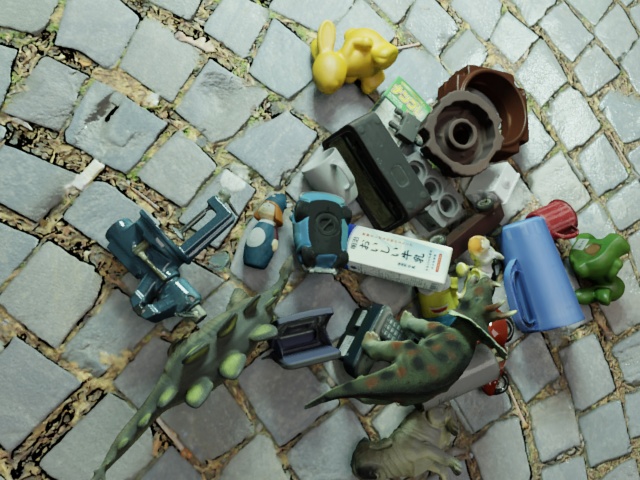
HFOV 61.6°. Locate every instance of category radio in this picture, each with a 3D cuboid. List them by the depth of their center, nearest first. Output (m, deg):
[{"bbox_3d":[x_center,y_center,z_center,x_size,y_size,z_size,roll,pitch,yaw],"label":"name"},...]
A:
[{"bbox_3d":[0.113,-0.131,1.067,0.073,0.131,0.229,-37,95,-26],"label":"radio"}]

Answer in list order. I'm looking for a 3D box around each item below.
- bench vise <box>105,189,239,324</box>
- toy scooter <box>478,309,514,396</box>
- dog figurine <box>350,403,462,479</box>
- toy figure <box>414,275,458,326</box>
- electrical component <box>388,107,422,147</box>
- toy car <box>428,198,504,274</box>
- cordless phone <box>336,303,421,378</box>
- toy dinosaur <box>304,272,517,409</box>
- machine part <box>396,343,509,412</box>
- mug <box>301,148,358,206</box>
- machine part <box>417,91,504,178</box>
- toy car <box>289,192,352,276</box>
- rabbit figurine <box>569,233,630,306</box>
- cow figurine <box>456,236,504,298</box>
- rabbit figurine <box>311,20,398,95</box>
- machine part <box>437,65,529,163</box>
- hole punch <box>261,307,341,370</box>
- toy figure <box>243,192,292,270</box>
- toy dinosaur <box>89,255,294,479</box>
[{"bbox_3d":[-0.226,0.015,0.887,0.240,0.128,0.224,-43,69,-12],"label":"bench vise"},{"bbox_3d":[0.335,0.231,1.123,0.135,0.075,0.183,8,82,-20],"label":"toy scooter"},{"bbox_3d":[0.155,0.371,1.016,0.191,0.121,0.172,8,42,-4],"label":"dog figurine"},{"bbox_3d":[0.238,0.140,1.096,0.082,0.089,0.180,-17,95,-20],"label":"toy figure"},{"bbox_3d":[0.193,-0.243,1.166,0.094,0.021,0.063,31,70,-17],"label":"electrical component"},{"bbox_3d":[0.310,-0.011,1.146,0.202,0.053,0.089,-38,120,-12],"label":"toy car"},{"bbox_3d":[0.131,0.222,1.037,0.184,0.089,0.146,37,68,-19],"label":"cordless phone"},{"bbox_3d":[0.180,0.208,0.920,0.405,0.192,0.131,-32,107,-32],"label":"toy dinosaur"},{"bbox_3d":[0.251,0.261,1.025,0.243,0.079,0.079,-19,88,-13],"label":"machine part"},{"bbox_3d":[0.033,-0.118,1.050,0.081,0.110,0.107,-47,113,-28],"label":"mug"},{"bbox_3d":[0.292,-0.218,1.123,0.179,0.056,0.179,0,88,-11],"label":"machine part"},{"bbox_3d":[-0.002,-0.003,1.009,0.109,0.103,0.161,3,70,-17],"label":"toy car"},{"bbox_3d":[0.671,0.087,1.268,0.170,0.121,0.159,51,59,-23],"label":"rabbit figurine"},{"bbox_3d":[0.339,0.070,1.125,0.098,0.068,0.167,-4,115,-31],"label":"cow figurine"},{"bbox_3d":[0.049,-0.367,1.093,0.173,0.122,0.162,-39,91,-23],"label":"rabbit figurine"},{"bbox_3d":[0.376,-0.288,1.232,0.201,0.087,0.201,5,80,-22],"label":"machine part"},{"bbox_3d":[-0.033,0.169,0.956,0.142,0.116,0.092,-12,91,-22],"label":"hole punch"},{"bbox_3d":[-0.098,-0.022,0.996,0.064,0.058,0.154,16,75,-1],"label":"toy figure"},{"bbox_3d":[-0.183,0.189,0.848,0.105,0.198,0.471,44,66,-6],"label":"toy dinosaur"}]
